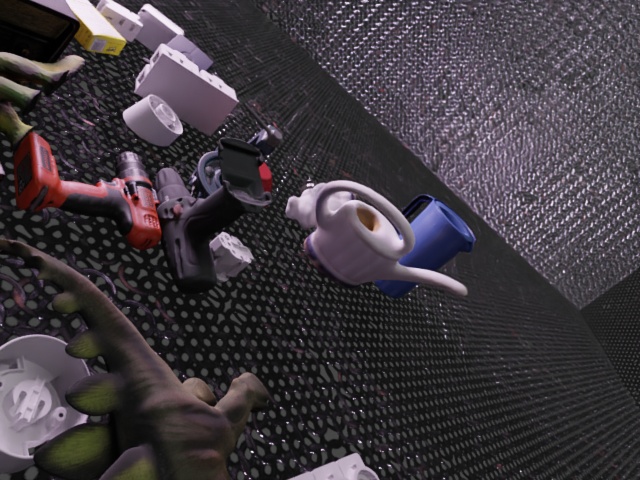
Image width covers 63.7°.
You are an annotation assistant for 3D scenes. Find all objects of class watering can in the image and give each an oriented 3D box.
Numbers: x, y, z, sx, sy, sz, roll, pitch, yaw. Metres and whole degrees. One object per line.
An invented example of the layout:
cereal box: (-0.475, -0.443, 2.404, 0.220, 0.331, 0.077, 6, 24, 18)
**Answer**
watering can: (0.111, 0.032, 1.043, 0.220, 0.347, 0.106, -41, 7, 41)

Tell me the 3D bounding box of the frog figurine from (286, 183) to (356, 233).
frog figurine: (0.004, -0.059, 1.166, 0.159, 0.136, 0.123, -8, 8, -5)

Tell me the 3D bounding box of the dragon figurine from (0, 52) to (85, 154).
dragon figurine: (-0.466, -0.211, 0.637, 0.241, 0.120, 0.420, 26, 27, -22)
